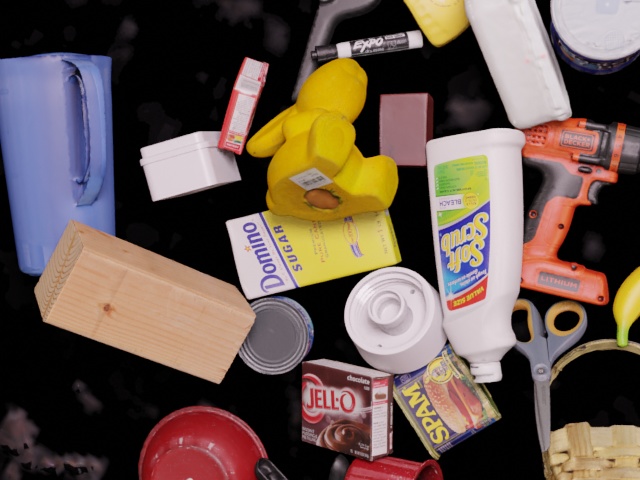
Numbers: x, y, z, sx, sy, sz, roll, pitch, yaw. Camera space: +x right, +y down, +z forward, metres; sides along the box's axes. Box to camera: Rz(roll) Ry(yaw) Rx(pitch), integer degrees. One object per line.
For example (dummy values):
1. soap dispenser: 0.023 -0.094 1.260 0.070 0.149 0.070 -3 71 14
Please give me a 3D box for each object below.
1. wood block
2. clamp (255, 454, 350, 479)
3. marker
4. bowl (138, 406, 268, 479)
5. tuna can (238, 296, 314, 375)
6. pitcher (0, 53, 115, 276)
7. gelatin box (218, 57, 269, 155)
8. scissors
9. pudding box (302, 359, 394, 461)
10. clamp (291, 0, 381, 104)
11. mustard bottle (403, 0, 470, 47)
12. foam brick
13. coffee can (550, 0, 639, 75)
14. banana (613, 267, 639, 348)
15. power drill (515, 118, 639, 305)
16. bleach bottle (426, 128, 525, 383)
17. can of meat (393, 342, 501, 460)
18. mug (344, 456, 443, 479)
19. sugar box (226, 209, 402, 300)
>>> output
1. wood block: -0.185 0.067 1.139 0.205 0.090 0.091 25 100 -27
2. clamp: -0.009 0.310 1.182 0.120 0.039 0.171 2 108 37
3. marker: 0.050 -0.207 1.144 0.121 0.020 0.020 -10 91 -6
4. bowl: -0.139 0.273 1.210 0.162 0.055 0.162 1 92 12
5. tuna can: -0.051 0.106 1.193 0.086 0.033 0.086 1 93 12
6. pitcher: -0.285 -0.085 1.182 0.145 0.149 0.243 -3 95 7
7. gelatin box: -0.082 -0.145 1.148 0.030 0.089 0.073 17 122 -5
8. scissors: 0.239 0.124 1.068 0.096 0.202 0.016 -17 128 3
9. pudding box: 0.028 0.181 1.151 0.114 0.039 0.090 5 97 45
10. clamp: -0.003 -0.276 1.161 0.210 0.036 0.164 -43 86 12
11. mustard bottle: 0.176 -0.291 1.111 0.192 0.058 0.096 -32 89 11
12. foam brick: 0.093 -0.116 1.142 0.053 0.051 0.078 2 93 13
13. coffee can: 0.279 -0.221 1.050 0.103 0.140 0.103 1 93 12
14. banana: 0.377 0.038 1.091 0.198 0.037 0.070 -29 74 6
15. power drill: 0.279 -0.031 1.104 0.184 0.057 0.188 12 92 15
16. bleach bottle: 0.167 0.018 1.087 0.103 0.067 0.251 -7 86 39
17. can of meat: 0.134 0.170 1.145 0.084 0.057 0.102 -33 86 10
18. mug: 0.081 0.274 1.135 0.082 0.117 0.093 5 79 31
19. sugar box: -0.008 0.002 1.173 0.176 0.048 0.093 -15 90 11
